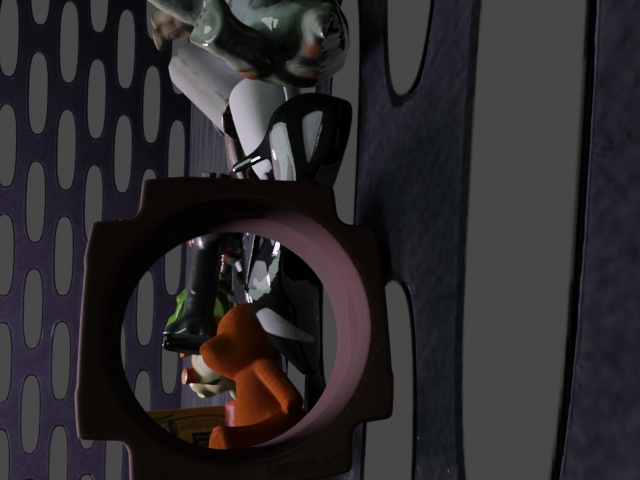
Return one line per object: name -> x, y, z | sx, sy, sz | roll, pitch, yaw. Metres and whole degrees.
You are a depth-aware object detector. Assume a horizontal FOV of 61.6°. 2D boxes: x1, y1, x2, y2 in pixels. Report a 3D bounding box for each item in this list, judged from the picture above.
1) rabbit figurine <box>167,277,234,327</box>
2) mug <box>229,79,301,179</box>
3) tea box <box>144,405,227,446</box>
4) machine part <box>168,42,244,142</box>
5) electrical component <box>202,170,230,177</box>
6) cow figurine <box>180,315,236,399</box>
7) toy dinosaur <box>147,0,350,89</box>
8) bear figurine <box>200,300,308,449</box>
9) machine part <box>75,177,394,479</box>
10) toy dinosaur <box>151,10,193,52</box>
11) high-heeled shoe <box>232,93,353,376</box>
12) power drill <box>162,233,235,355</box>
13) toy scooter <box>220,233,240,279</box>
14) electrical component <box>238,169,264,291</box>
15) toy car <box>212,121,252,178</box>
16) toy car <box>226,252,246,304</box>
rabbit figurine -> -0.233, 0.111, 1.099 | 0.170, 0.121, 0.159 | -100, 19, -78
mug -> -0.045, -0.123, 0.587 | 0.109, 0.081, 0.107 | -40, 59, 53
tea box -> -0.174, 0.284, 0.787 | 0.098, 0.170, 0.068 | 124, 144, -57
machine part -> -0.135, -0.203, 0.726 | 0.243, 0.079, 0.079 | 44, 134, 37
electrical component -> -0.139, -0.090, 0.849 | 0.078, 0.102, 0.045 | 12, 108, 50
cow figurine -> -0.151, 0.190, 0.843 | 0.195, 0.127, 0.085 | -50, 40, 41
toy dinosaur -> -0.043, -0.202, 0.483 | 0.131, 0.192, 0.405 | -57, 47, 24
bear figurine -> -0.079, 0.145, 0.542 | 0.120, 0.132, 0.196 | -58, 48, 39
machine part -> -0.057, 0.062, 0.381 | 0.087, 0.201, 0.201 | 132, 136, -68
toy dinosaur -> -0.171, -0.425, 0.786 | 0.470, 0.199, 0.105 | 100, 155, -58
high-heeled shoe -> -0.001, -0.001, 0.489 | 0.145, 0.086, 0.248 | -17, 94, 34
power drill -> -0.149, 0.043, 0.706 | 0.232, 0.086, 0.207 | 127, 156, -63
toy scooter -> -0.158, -0.024, 0.931 | 0.183, 0.075, 0.135 | 115, 151, -60
electrical component -> -0.060, -0.005, 0.642 | 0.134, 0.058, 0.114 | -110, 25, -51
toy car -> -0.109, -0.140, 0.755 | 0.053, 0.089, 0.202 | 48, -156, -47
toy car -> -0.098, 0.066, 0.761 | 0.202, 0.056, 0.073 | -147, 54, -71
